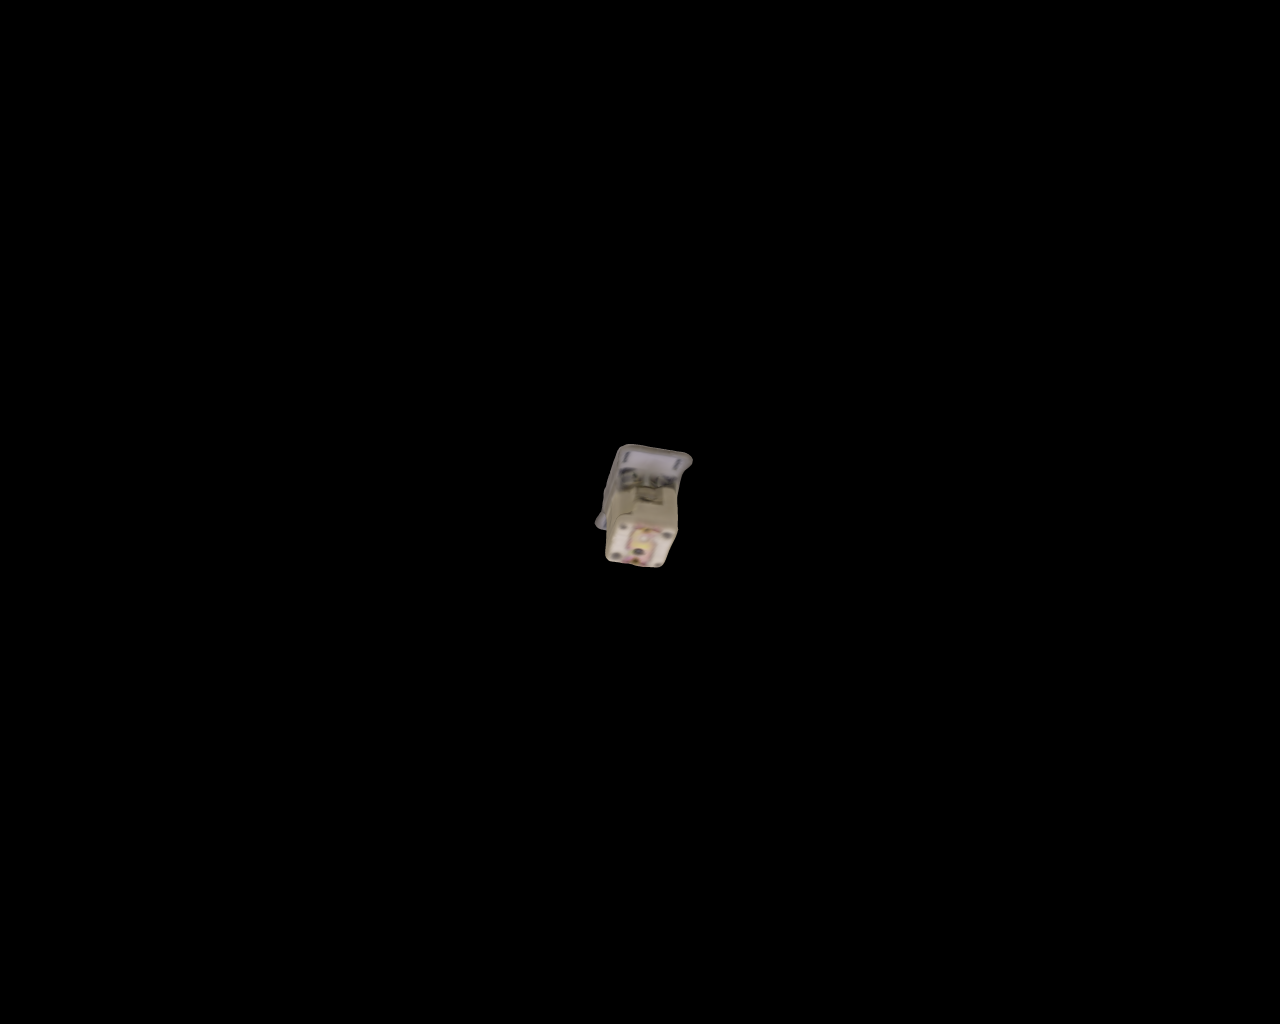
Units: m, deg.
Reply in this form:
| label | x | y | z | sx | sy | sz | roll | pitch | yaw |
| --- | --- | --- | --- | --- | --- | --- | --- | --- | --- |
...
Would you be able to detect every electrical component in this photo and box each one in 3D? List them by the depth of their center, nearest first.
| label | x | y | z | sx | sy | sz | roll | pitch | yaw |
| --- | --- | --- | --- | --- | --- | --- | --- | --- | --- |
| electrical component | 0.001 | -0.003 | 0.650 | 0.042 | 0.064 | 0.080 | 8 | -39 | -10 |
